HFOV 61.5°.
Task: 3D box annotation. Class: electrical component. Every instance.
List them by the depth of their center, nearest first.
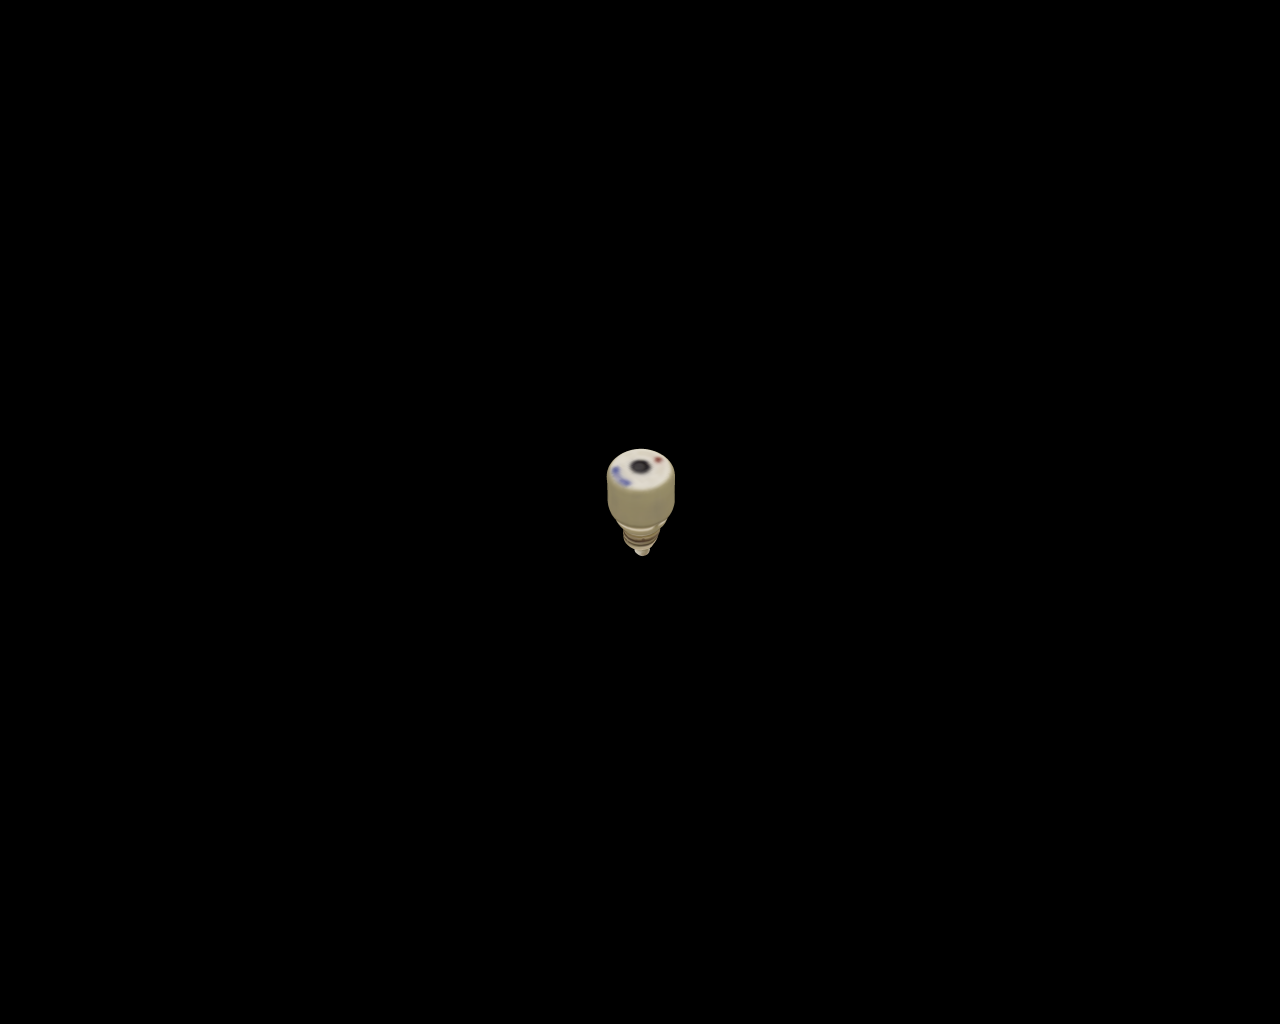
[{"bbox_3d":[0.001,-0.003,0.650,0.040,0.078,0.040,0,45,0],"label":"electrical component"}]
